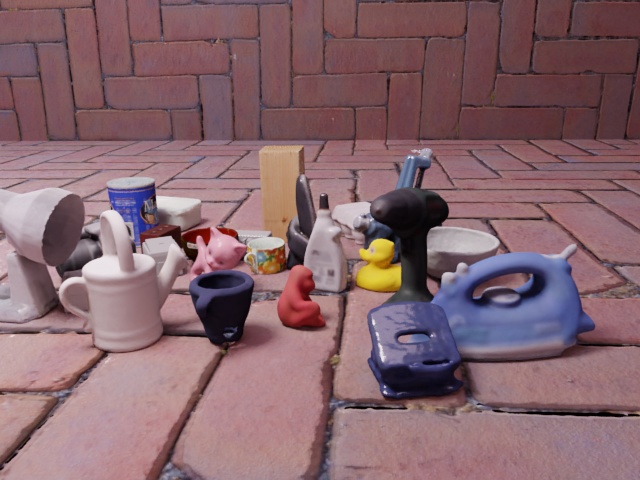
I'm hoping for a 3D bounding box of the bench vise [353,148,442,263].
[{"bbox_3d":[0.170,-0.067,1.140,0.121,0.220,0.208,16,24,42],"label":"bench vise"}]

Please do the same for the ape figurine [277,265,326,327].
[{"bbox_3d":[-0.028,0.084,0.880,0.076,0.092,0.078,1,18,5],"label":"ape figurine"}]

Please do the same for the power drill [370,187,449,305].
[{"bbox_3d":[0.139,0.015,0.898,0.075,0.208,0.230,9,20,29],"label":"power drill"}]

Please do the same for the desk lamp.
[{"bbox_3d":[-0.477,0.017,0.907,0.203,0.214,0.118,2,18,8],"label":"desk lamp"}]

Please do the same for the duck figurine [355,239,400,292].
[{"bbox_3d":[0.115,0.041,1.021,0.104,0.086,0.077,3,18,13],"label":"duck figurine"}]

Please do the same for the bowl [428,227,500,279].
[{"bbox_3d":[0.245,0.032,1.065,0.167,0.075,0.167,-1,17,0],"label":"bowl"}]

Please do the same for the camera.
[{"bbox_3d":[-0.437,0.017,1.095,0.137,0.101,0.142,-16,23,-41],"label":"camera"}]

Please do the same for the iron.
[{"bbox_3d":[0.245,0.081,0.795,0.258,0.141,0.118,-4,18,-11],"label":"iron"}]

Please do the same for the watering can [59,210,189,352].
[{"bbox_3d":[-0.280,0.050,0.826,0.100,0.194,0.173,11,21,34],"label":"watering can"}]

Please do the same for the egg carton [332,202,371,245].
[{"bbox_3d":[0.095,-0.041,1.312,0.107,0.069,0.150,-9,19,-26],"label":"egg carton"}]

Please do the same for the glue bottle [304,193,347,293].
[{"bbox_3d":[0.009,0.004,0.999,0.078,0.173,0.037,8,20,27],"label":"glue bottle"}]

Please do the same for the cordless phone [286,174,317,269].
[{"bbox_3d":[-0.021,-0.044,1.133,0.094,0.185,0.147,-1,17,-2],"label":"cordless phone"}]

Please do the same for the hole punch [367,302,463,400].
[{"bbox_3d":[0.117,0.135,0.713,0.109,0.091,0.101,-3,18,-8],"label":"hole punch"}]

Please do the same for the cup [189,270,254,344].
[{"bbox_3d":[-0.142,0.104,0.813,0.091,0.095,0.118,3,18,13],"label":"cup"}]

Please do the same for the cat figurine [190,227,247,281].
[{"bbox_3d":[-0.184,0.028,1.020,0.067,0.118,0.127,-16,23,-39],"label":"cat figurine"}]
